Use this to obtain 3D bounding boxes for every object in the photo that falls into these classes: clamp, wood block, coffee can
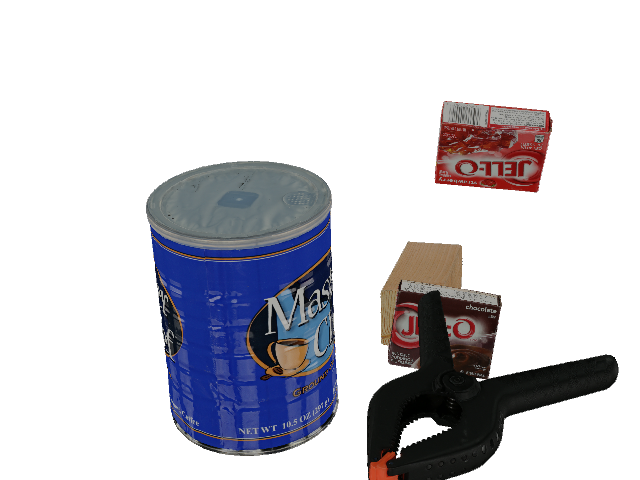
[{"bbox_3d":[0.091,0.107,0.763,0.165,0.036,0.209,25,40,37],"label":"clamp"},{"bbox_3d":[0.156,0.080,1.617,0.091,0.090,0.206,4,21,14],"label":"wood block"},{"bbox_3d":[-0.042,0.038,0.620,0.103,0.140,0.103,-2,27,1],"label":"coffee can"}]

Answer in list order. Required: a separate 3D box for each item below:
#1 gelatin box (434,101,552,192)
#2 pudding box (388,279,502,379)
[{"bbox_3d":[0.142,-0.076,0.884,0.089,0.030,0.073,6,-38,6],"label":"gelatin box"},{"bbox_3d":[0.134,0.096,1.157,0.113,0.090,0.039,8,23,4],"label":"pudding box"}]
